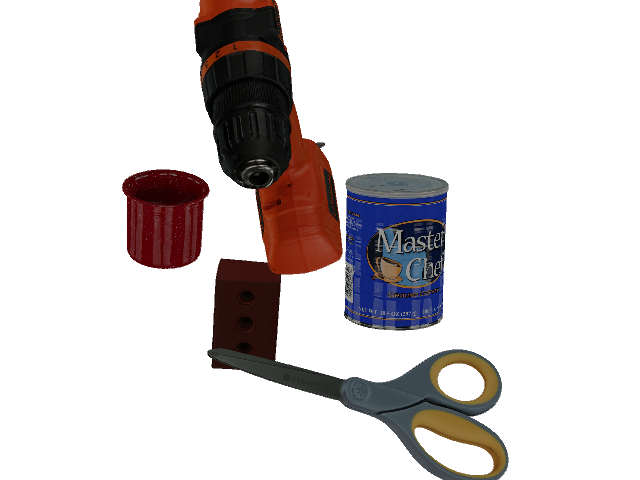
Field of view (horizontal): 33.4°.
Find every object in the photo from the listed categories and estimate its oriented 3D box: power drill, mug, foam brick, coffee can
[{"bbox_3d":[-0.030,-0.062,0.672,0.057,0.184,0.187,-10,-39,4],"label":"power drill"},{"bbox_3d":[-0.174,-0.027,1.170,0.093,0.081,0.117,-8,31,-26],"label":"mug"},{"bbox_3d":[-0.060,0.060,0.871,0.053,0.078,0.051,3,16,-1],"label":"foam brick"},{"bbox_3d":[0.076,0.009,1.082,0.103,0.140,0.103,1,14,0],"label":"coffee can"}]

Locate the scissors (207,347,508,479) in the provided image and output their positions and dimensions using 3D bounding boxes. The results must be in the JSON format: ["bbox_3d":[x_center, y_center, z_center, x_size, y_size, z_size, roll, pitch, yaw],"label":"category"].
[{"bbox_3d":[0.036,0.084,0.674,0.201,0.096,0.016,31,-32,-5],"label":"scissors"}]
